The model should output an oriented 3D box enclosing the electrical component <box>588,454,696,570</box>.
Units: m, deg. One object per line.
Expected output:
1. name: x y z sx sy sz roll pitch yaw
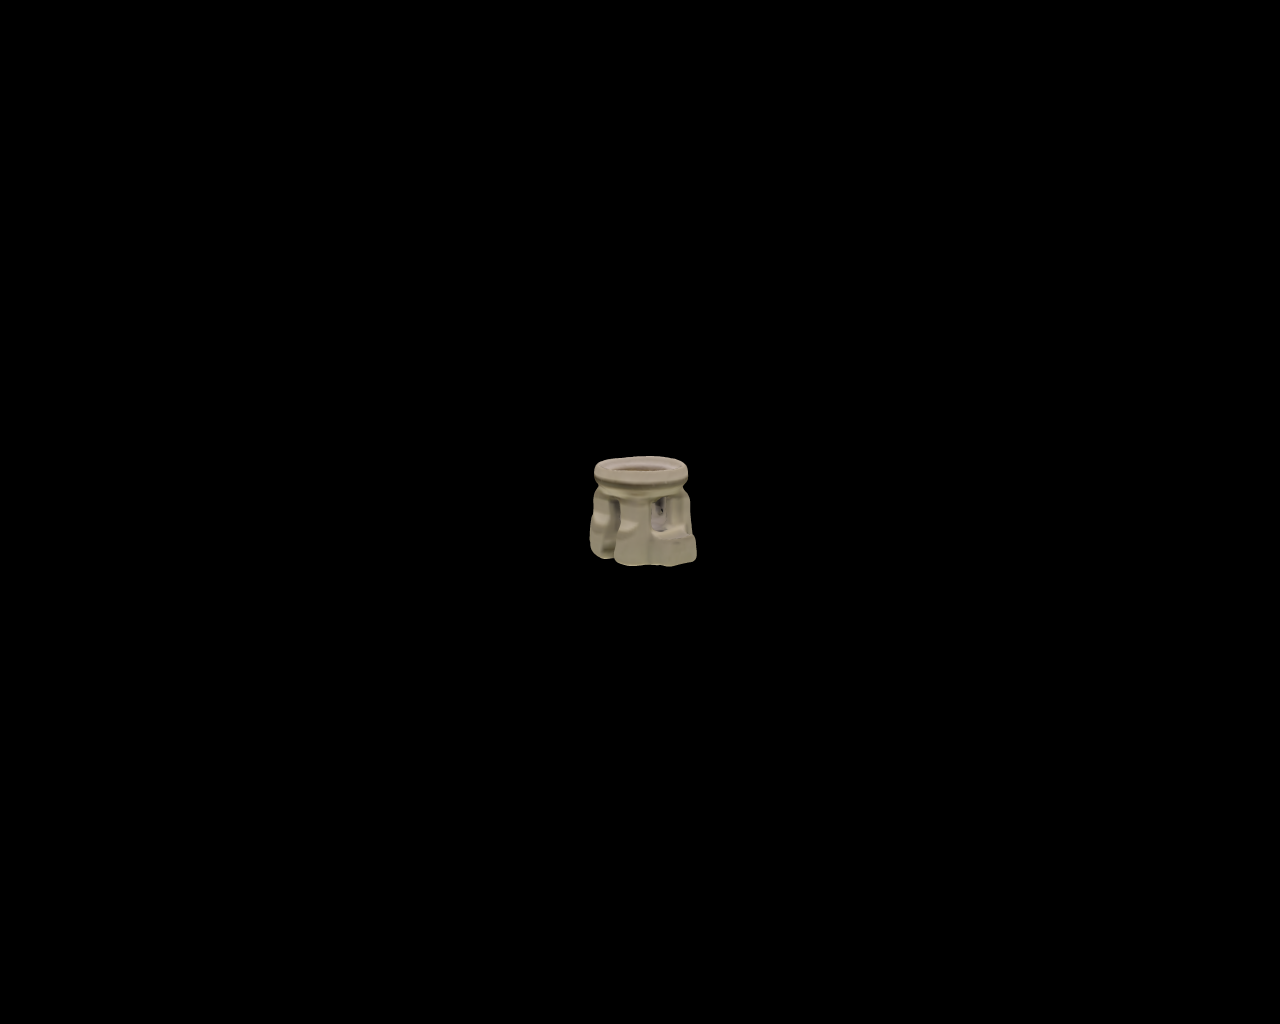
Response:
1. electrical component: 0.001 -0.003 0.650 0.058 0.057 0.078 -11 17 -38
